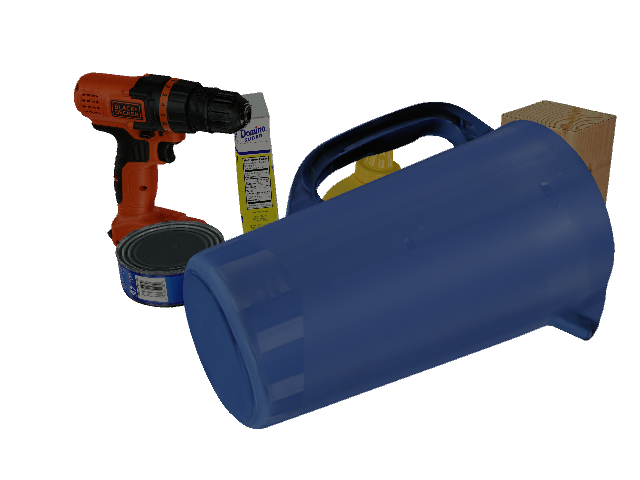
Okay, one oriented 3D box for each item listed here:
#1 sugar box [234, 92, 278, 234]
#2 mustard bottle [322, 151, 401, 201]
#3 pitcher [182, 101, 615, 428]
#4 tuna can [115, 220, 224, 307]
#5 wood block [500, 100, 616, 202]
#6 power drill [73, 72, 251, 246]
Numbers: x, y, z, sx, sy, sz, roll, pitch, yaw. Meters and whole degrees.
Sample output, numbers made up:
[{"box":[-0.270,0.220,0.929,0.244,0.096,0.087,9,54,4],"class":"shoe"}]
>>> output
[{"box":[-0.078,-0.079,1.277,0.048,0.176,0.093,-9,25,-5],"class":"sugar box"},{"box":[0.042,-0.001,0.982,0.096,0.192,0.058,7,27,-4],"class":"mustard bottle"},{"box":[0.040,0.013,0.654,0.242,0.145,0.149,-20,22,-21],"class":"pitcher"},{"box":[-0.118,0.018,0.849,0.086,0.034,0.086,-3,28,1],"class":"tuna can"},{"box":[0.246,-0.035,1.143,0.090,0.206,0.090,20,28,38],"class":"wood block"},{"box":[-0.151,-0.074,1.068,0.185,0.188,0.057,11,31,20],"class":"power drill"}]
